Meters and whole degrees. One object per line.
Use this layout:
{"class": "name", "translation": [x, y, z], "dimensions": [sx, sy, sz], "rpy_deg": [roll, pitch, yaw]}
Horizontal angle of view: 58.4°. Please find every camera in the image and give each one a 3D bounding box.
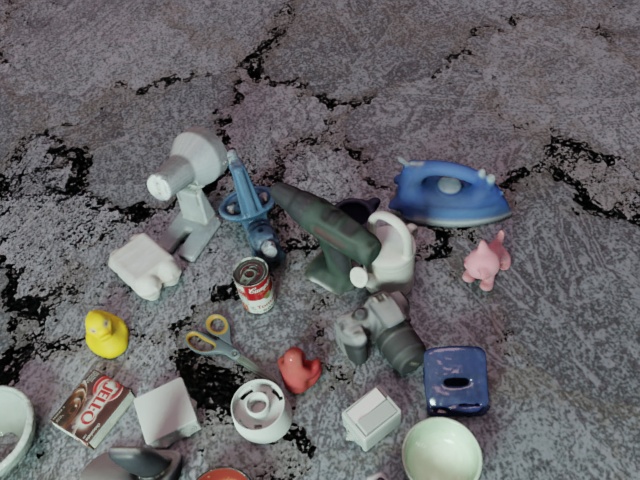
{"class": "camera", "translation": [0.115, 0.169, 1.010], "dimensions": [0.143, 0.101, 0.136], "rpy_deg": [-25, 53, -13]}

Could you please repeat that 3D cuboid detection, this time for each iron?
{"class": "iron", "translation": [0.275, -0.112, 1.188], "dimensions": [0.258, 0.142, 0.118], "rpy_deg": [6, 53, 11]}

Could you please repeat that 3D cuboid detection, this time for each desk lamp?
{"class": "desk lamp", "translation": [-0.274, -0.100, 1.194], "dimensions": [0.117, 0.214, 0.203], "rpy_deg": [15, 55, 18]}

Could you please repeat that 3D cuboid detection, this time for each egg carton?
{"class": "egg carton", "translation": [-0.357, 0.053, 1.174], "dimensions": [0.150, 0.069, 0.107], "rpy_deg": [34, 63, 28]}

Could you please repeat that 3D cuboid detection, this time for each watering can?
{"class": "watering can", "translation": [0.126, 0.026, 1.062], "dimensions": [0.100, 0.194, 0.173], "rpy_deg": [13, 54, 16]}

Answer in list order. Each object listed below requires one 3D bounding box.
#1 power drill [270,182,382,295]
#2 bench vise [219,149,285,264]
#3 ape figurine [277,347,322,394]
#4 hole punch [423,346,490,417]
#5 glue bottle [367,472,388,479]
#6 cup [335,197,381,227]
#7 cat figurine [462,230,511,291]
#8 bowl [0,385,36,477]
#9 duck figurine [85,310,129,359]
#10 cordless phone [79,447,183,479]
{"class": "power drill", "translation": [0.010, 0.004, 1.083], "dimensions": [0.229, 0.209, 0.076], "rpy_deg": [26, 59, 24]}
{"class": "bench vise", "translation": [-0.127, -0.067, 1.147], "dimensions": [0.122, 0.220, 0.206], "rpy_deg": [-37, 57, -21]}
{"class": "ape figurine", "translation": [-0.040, 0.218, 0.994], "dimensions": [0.077, 0.092, 0.076], "rpy_deg": [19, 56, 20]}
{"class": "hole punch", "translation": [0.227, 0.236, 0.952], "dimensions": [0.108, 0.091, 0.101], "rpy_deg": [-3, 52, 4]}
{"class": "glue bottle", "translation": [0.088, 0.366, 0.812], "dimensions": [0.037, 0.173, 0.078], "rpy_deg": [-19, 52, -8]}
{"class": "cup", "translation": [0.078, -0.032, 1.176], "dimensions": [0.118, 0.095, 0.091], "rpy_deg": [-36, 56, -20]}
{"class": "cat figurine", "translation": [0.316, 0.035, 1.083], "dimensions": [0.067, 0.118, 0.128], "rpy_deg": [29, 60, 26]}
{"class": "bowl", "translation": [-0.553, 0.337, 0.968], "dimensions": [0.167, 0.075, 0.167], "rpy_deg": [-3, 52, 4]}
{"class": "duck figurine", "translation": [-0.414, 0.164, 1.082], "dimensions": [0.078, 0.086, 0.104], "rpy_deg": [-32, 55, -18]}
{"class": "cordless phone", "translation": [-0.300, 0.339, 0.868], "dimensions": [0.147, 0.185, 0.094], "rpy_deg": [-4, 52, 4]}
